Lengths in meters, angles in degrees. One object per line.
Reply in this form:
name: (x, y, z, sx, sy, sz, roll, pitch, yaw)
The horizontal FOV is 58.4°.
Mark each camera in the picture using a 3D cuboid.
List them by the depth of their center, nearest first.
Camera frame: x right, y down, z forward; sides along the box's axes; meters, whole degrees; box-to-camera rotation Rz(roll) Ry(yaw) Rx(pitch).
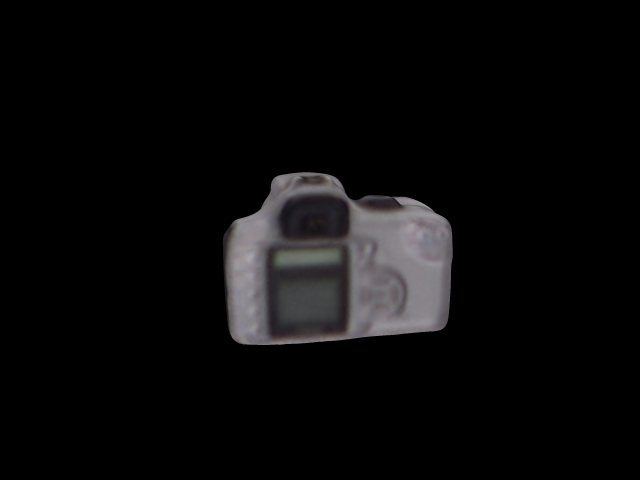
camera: (0.004, 0.001, 0.400, 0.143, 0.101, 0.136, -2, 12, -11)
